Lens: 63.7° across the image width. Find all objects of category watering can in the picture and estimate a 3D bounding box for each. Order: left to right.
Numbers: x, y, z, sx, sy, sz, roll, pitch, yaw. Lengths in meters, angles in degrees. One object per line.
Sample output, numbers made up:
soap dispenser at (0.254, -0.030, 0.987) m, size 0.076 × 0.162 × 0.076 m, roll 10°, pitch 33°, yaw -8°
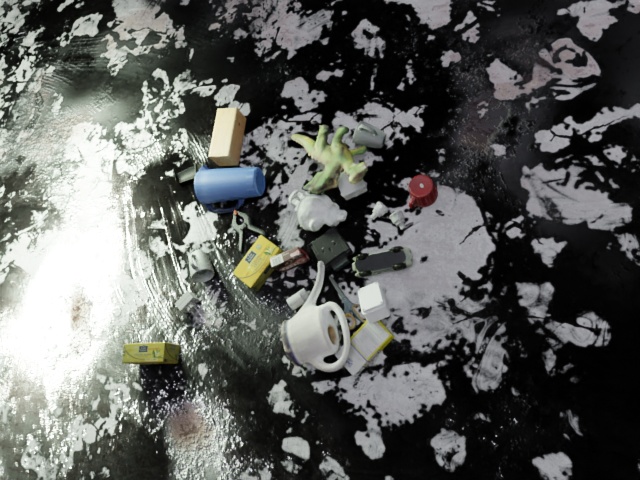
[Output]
watering can at (-0.024, 0.258, 1.647) m, size 0.223 × 0.103 × 0.354 m, roll -25°, pitch 62°, yaw 18°

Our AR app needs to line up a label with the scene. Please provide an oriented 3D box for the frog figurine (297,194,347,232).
frog figurine at (0.005, -0.089, 1.765) m, size 0.160 × 0.120 × 0.140 m, roll 12°, pitch 57°, yaw 34°

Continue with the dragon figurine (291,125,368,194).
dragon figurine at (0.012, -0.273, 1.808) m, size 0.411 × 0.120 × 0.247 m, roll 9°, pitch 62°, yaw 39°
